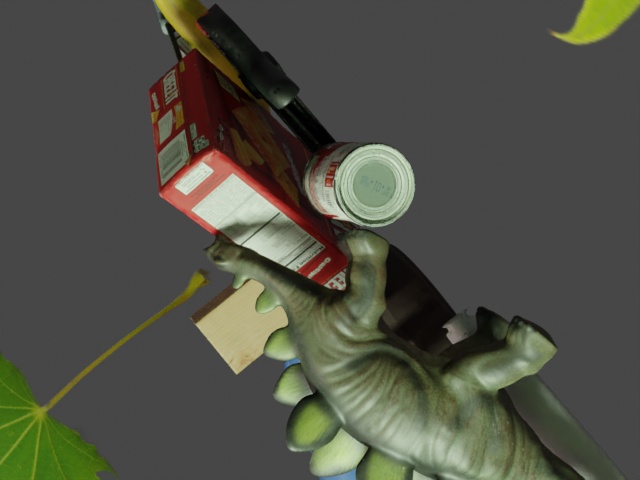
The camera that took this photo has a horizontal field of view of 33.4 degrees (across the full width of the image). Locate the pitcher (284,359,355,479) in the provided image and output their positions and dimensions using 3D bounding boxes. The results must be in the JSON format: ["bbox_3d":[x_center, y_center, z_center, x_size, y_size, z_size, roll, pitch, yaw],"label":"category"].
[{"bbox_3d":[0.050,0.231,1.211,0.149,0.144,0.243,-42,63,46],"label":"pitcher"}]

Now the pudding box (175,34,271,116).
[{"bbox_3d":[-0.105,-0.173,1.165,0.114,0.039,0.090,44,169,32],"label":"pudding box"}]

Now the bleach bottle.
[{"bbox_3d":[0.195,0.168,0.931,0.251,0.068,0.102,53,171,4],"label":"bleach bottle"}]

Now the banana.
[{"bbox_3d":[-0.108,-0.186,1.059,0.198,0.037,0.069,50,-152,-3],"label":"banana"}]

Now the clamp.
[{"bbox_3d":[-0.053,-0.150,0.959,0.210,0.036,0.164,50,180,24],"label":"clamp"}]

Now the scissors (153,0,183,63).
[{"bbox_3d":[-0.166,-0.242,1.101,0.202,0.016,0.096,-112,-2,-60],"label":"scissors"}]

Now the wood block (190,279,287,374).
[{"bbox_3d":[-0.066,0.078,1.452,0.091,0.206,0.090,52,172,-9],"label":"wood block"}]

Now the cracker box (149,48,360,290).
[{"bbox_3d":[-0.052,-0.052,0.964,0.213,0.072,0.164,38,-157,-35],"label":"cracker box"}]

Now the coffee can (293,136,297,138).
[{"bbox_3d":[-0.055,-0.058,1.167,0.103,0.102,0.140,52,172,-4],"label":"coffee can"}]

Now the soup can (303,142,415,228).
[{"bbox_3d":[0.030,-0.046,0.870,0.068,0.068,0.102,53,172,-13],"label":"soup can"}]
